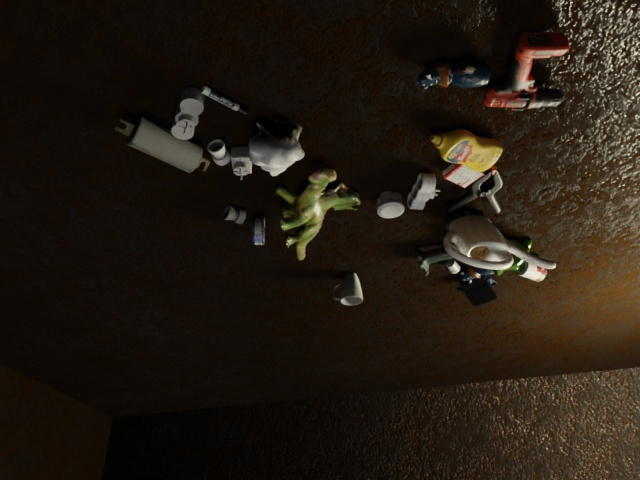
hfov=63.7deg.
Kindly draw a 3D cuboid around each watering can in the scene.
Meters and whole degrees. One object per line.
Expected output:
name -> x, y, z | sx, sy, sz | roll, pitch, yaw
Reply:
watering can -> 0.528, 0.012, 1.579 | 0.347, 0.230, 0.101 | 5, 128, -14

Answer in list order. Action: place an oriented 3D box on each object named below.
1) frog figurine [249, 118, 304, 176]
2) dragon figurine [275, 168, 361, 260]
frog figurine -> -0.110, -0.209, 1.273 | 0.138, 0.125, 0.155 | -10, 139, -25
dragon figurine -> 0.005, -0.076, 1.511 | 0.243, 0.125, 0.401 | -14, 148, 2
